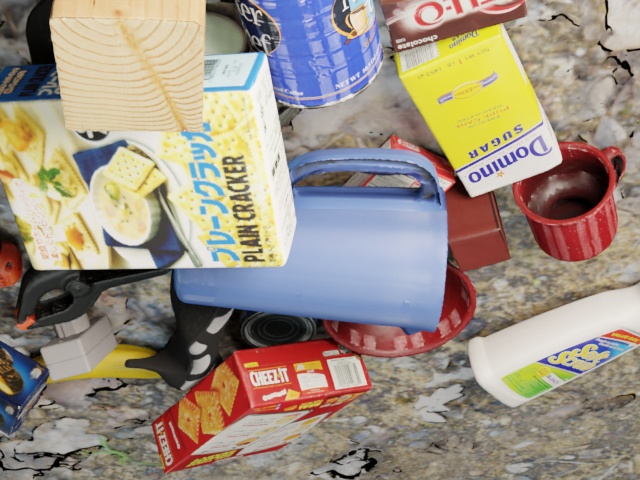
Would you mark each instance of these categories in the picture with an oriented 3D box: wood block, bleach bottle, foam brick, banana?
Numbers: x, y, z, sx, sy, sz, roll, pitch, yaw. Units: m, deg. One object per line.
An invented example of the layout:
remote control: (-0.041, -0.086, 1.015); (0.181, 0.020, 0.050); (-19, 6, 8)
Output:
wood block: (-0.121, -0.176, 0.715); (0.090, 0.206, 0.091); (0, 139, -6)
bleach bottle: (0.297, 0.102, 1.193); (0.251, 0.068, 0.102); (-30, 135, 24)
foam brick: (0.147, -0.018, 1.024); (0.051, 0.078, 0.053); (-16, 139, 12)
banana: (-0.255, 0.147, 1.219); (0.197, 0.037, 0.070); (1, 139, -5)

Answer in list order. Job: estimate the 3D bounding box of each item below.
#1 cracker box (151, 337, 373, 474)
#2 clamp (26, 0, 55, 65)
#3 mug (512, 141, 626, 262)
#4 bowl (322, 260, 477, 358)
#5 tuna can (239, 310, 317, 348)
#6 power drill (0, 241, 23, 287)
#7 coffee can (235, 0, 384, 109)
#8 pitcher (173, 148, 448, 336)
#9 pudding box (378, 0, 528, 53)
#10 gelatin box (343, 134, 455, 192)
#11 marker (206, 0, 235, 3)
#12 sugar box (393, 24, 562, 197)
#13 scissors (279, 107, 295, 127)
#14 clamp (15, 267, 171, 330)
cracker box: (-0.070, 0.185, 1.198); (0.163, 0.072, 0.214); (-3, 155, -37)
clamp: (-0.191, -0.122, 0.863); (0.164, 0.036, 0.210); (34, 131, 2)
mug: (0.244, -0.040, 1.008); (0.117, 0.093, 0.081); (-44, 142, -8)
bowl: (0.080, 0.053, 1.116); (0.162, 0.055, 0.162); (-3, 136, -3)
tuna can: (-0.046, 0.086, 1.166); (0.086, 0.034, 0.086); (-2, 140, -2)
power drill: (-0.391, -0.012, 1.007); (0.184, 0.057, 0.188); (-6, 143, -3)
coffee can: (-0.013, -0.183, 0.796); (0.103, 0.103, 0.140); (-9, 140, 6)
pitcher: (-0.006, 0.001, 0.963); (0.243, 0.149, 0.145); (4, 169, -1)
pudding box: (0.100, -0.202, 0.830); (0.113, 0.039, 0.090); (-13, 139, 11)
gelatin box: (0.074, -0.053, 1.014); (0.073, 0.030, 0.089); (21, 135, -25)
marker: (-0.111, -0.195, 0.839); (0.121, 0.020, 0.020); (-1, 140, -4)
sugar box: (0.141, -0.115, 0.933); (0.093, 0.048, 0.176); (-21, 136, 19)
scissors: (-0.074, -0.055, 1.010); (0.202, 0.016, 0.096); (-28, 136, 27)
clamp: (-0.235, 0.039, 1.080); (0.172, 0.039, 0.120); (-40, 125, 23)
